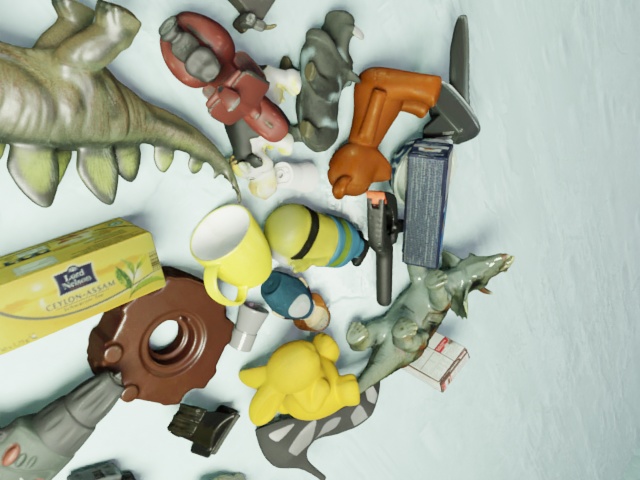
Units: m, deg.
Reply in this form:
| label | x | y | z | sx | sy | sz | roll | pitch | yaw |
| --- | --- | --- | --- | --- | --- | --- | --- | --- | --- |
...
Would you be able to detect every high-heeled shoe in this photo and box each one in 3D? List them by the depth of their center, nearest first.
| label | x | y | z | sx | sy | sz | roll | pitch | yaw |
| --- | --- | --- | --- | --- | --- | --- | --- | --- | --- |
| high-heeled shoe | 0.001 | 0.274 | 0.892 | 0.145 | 0.086 | 0.249 | 44 | 51 | -9 |

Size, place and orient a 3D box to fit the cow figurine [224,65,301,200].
| label | x | y | z | sx | sy | sz | roll | pitch | yaw |
| --- | --- | --- | --- | --- | --- | --- | --- | --- | --- |
| cow figurine | -0.086 | -0.137 | 0.677 | 0.098 | 0.068 | 0.167 | 4 | 97 | -36 |

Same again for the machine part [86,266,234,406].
| label | x | y | z | sx | sy | sz | roll | pitch | yaw |
| --- | --- | --- | --- | --- | --- | --- | --- | --- | --- |
| machine part | -0.192 | 0.120 | 0.669 | 0.179 | 0.056 | 0.179 | -13 | 111 | -39 |

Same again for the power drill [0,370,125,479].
| label | x | y | z | sx | sy | sz | roll | pitch | yaw |
| --- | --- | --- | --- | --- | --- | --- | --- | --- | --- |
| power drill | -0.344 | 0.188 | 0.533 | 0.232 | 0.086 | 0.207 | -50 | 134 | -3 |

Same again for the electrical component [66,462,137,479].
| label | x | y | z | sx | sy | sz | roll | pitch | yaw |
| --- | --- | --- | --- | --- | --- | --- | --- | --- | --- |
| electrical component | -0.279 | 0.347 | 0.659 | 0.115 | 0.058 | 0.134 | 0 | 102 | -43 |

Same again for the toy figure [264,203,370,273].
| label | x | y | z | sx | sy | sz | roll | pitch | yaw |
| --- | --- | --- | --- | --- | --- | --- | --- | --- | --- |
| toy figure | -0.004 | -0.004 | 0.778 | 0.180 | 0.082 | 0.089 | 5 | 103 | -40 |

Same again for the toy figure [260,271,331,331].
| label | x | y | z | sx | sy | sz | roll | pitch | yaw |
| --- | --- | --- | --- | --- | --- | --- | --- | --- | --- |
| toy figure | -0.028 | 0.101 | 0.807 | 0.064 | 0.058 | 0.154 | -32 | 134 | 17 |

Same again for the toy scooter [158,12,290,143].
| label | x | y | z | sx | sy | sz | roll | pitch | yaw |
| --- | --- | --- | --- | --- | --- | --- | --- | --- | --- |
| toy scooter | -0.108 | -0.173 | 0.568 | 0.184 | 0.135 | 0.075 | 45 | 103 | -3 |

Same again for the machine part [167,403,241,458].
| label | x | y | z | sx | sy | sz | roll | pitch | yaw |
| --- | --- | --- | --- | --- | --- | --- | --- | --- | --- |
| machine part | -0.156 | 0.255 | 0.732 | 0.084 | 0.039 | 0.138 | -49 | 151 | -14 |

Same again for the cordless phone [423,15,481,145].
| label | x | y | z | sx | sy | sz | roll | pitch | yaw |
| --- | --- | --- | --- | --- | --- | --- | --- | --- | --- |
| cordless phone | 0.216 | -0.253 | 0.870 | 0.146 | 0.089 | 0.184 | -18 | 111 | -79 |

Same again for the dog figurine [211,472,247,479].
| label | x | y | z | sx | sy | sz | roll | pitch | yaw |
| --- | --- | --- | --- | --- | --- | --- | --- | --- | --- |
| dog figurine | -0.160 | 0.452 | 0.777 | 0.172 | 0.121 | 0.190 | 42 | 92 | -6 |

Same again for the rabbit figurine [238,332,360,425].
| label | x | y | z | sx | sy | sz | roll | pitch | yaw |
| --- | --- | --- | --- | --- | --- | --- | --- | --- | --- |
| rabbit figurine | -0.035 | 0.191 | 0.774 | 0.162 | 0.122 | 0.173 | -18 | 152 | -1 |

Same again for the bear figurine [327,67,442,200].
| label | x | y | z | sx | sy | sz | roll | pitch | yaw |
| --- | --- | --- | --- | --- | --- | --- | --- | --- | --- |
| bear figurine | 0.087 | -0.144 | 0.779 | 0.132 | 0.120 | 0.195 | 12 | 89 | 1 |

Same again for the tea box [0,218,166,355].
| label | x | y | z | sx | sy | sz | roll | pitch | yaw |
| --- | --- | --- | --- | --- | --- | --- | --- | --- | --- |
| tea box | -0.262 | 0.040 | 0.557 | 0.169 | 0.098 | 0.068 | -22 | 116 | -32 |

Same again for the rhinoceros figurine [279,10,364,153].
| label | x | y | z | sx | sy | sz | roll | pitch | yaw |
| --- | --- | --- | --- | --- | --- | --- | --- | --- | --- |
| rhinoceros figurine | 0.007 | -0.214 | 0.731 | 0.112 | 0.073 | 0.190 | 3 | 101 | -40 |

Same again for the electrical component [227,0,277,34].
| label | x | y | z | sx | sy | sz | roll | pitch | yaw |
| --- | --- | --- | --- | --- | --- | --- | --- | --- | --- |
| electrical component | -0.075 | -0.302 | 0.653 | 0.102 | 0.045 | 0.078 | -55 | 132 | -14 |

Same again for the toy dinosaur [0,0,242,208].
| label | x | y | z | sx | sy | sz | roll | pitch | yaw |
| --- | --- | --- | --- | --- | --- | --- | --- | --- | --- |
| toy dinosaur | -0.253 | -0.136 | 0.517 | 0.471 | 0.105 | 0.198 | 10 | 102 | -41 |

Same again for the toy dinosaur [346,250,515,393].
| label | x | y | z | sx | sy | sz | roll | pitch | yaw |
| --- | --- | --- | --- | --- | --- | --- | --- | --- | --- |
| toy dinosaur | 0.164 | 0.145 | 0.949 | 0.405 | 0.131 | 0.192 | -47 | 137 | -9 |

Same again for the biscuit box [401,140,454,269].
| label | x | y | z | sx | sy | sz | roll | pitch | yaw |
| --- | --- | --- | --- | --- | --- | --- | --- | --- | --- |
| biscuit box | 0.165 | -0.051 | 0.835 | 0.059 | 0.063 | 0.202 | -58 | 152 | -50 |
